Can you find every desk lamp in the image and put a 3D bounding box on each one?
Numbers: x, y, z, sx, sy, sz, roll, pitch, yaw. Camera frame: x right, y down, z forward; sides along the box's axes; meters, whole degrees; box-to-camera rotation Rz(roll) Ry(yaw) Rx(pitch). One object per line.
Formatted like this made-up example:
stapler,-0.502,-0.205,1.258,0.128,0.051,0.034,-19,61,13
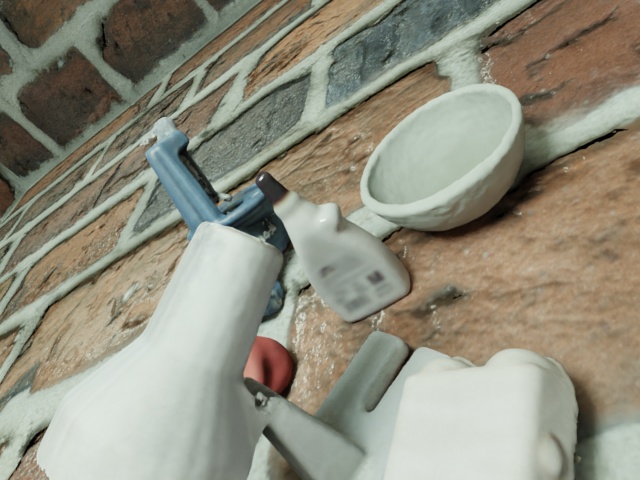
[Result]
desk lamp,-0.040,0.103,0.386,0.117,0.214,0.203,9,59,55

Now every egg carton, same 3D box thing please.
egg carton,0.093,0.134,0.330,0.107,0.070,0.150,-17,39,38

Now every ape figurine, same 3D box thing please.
ape figurine,-0.075,0.116,0.537,0.076,0.092,0.077,-45,29,-2

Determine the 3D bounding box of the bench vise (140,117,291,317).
bench vise,-0.113,-0.025,0.635,0.121,0.220,0.207,-33,31,18

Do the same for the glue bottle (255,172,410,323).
glue bottle,0.005,0.002,0.503,0.078,0.173,0.037,-30,32,22

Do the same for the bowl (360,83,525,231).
bowl,0.124,-0.065,0.543,0.167,0.075,0.167,-31,32,22
